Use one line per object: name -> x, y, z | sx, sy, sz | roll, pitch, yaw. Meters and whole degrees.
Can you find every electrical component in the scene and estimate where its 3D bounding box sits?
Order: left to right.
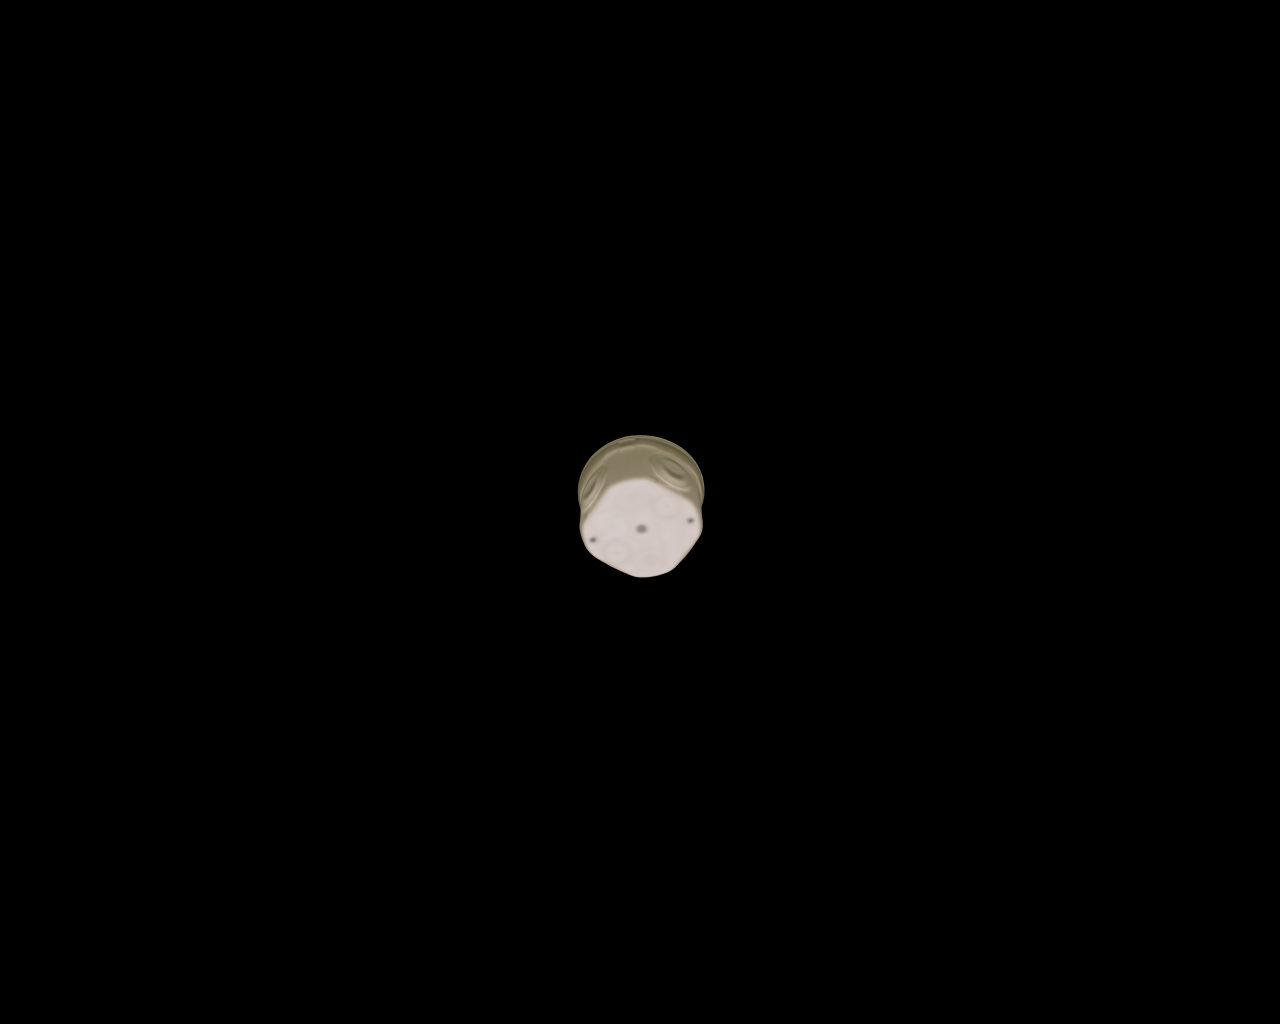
electrical component -> 0.001, -0.003, 0.650 | 0.080, 0.080, 0.051 | 0, 32, 0
